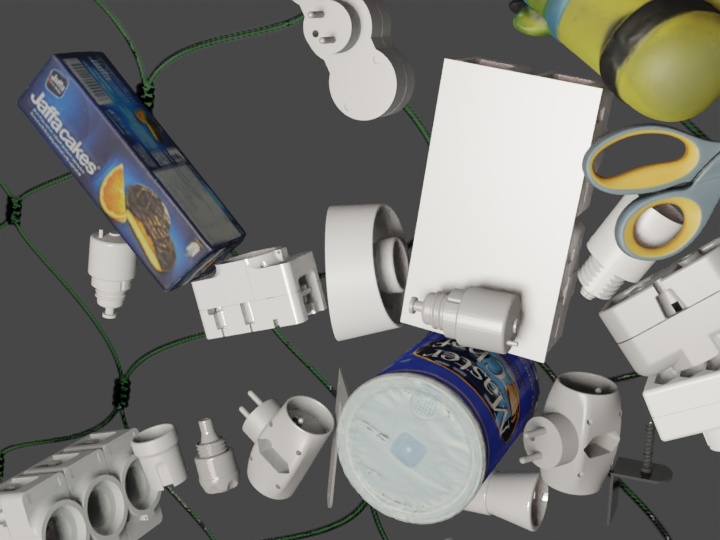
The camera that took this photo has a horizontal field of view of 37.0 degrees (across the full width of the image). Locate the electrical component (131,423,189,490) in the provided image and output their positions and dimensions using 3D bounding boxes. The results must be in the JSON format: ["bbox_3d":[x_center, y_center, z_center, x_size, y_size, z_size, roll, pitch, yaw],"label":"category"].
[{"bbox_3d":[-0.171,0.161,0.926,0.040,0.040,0.046,-11,104,26],"label":"electrical component"}]

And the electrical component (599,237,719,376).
[{"bbox_3d":[0.216,0.027,0.711,0.095,0.054,0.059,-34,88,27],"label":"electrical component"}]

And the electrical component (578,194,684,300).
[{"bbox_3d":[0.177,-0.013,0.725,0.043,0.043,0.081,39,115,11],"label":"electrical component"}]

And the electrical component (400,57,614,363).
[{"bbox_3d":[0.102,-0.045,0.741,0.105,0.060,0.186,15,109,20],"label":"electrical component"}]

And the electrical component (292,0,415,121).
[{"bbox_3d":[-0.015,-0.171,0.755,0.052,0.074,0.138,-23,93,27],"label":"electrical component"}]

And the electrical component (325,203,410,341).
[{"bbox_3d":[0.000,0.000,0.780,0.064,0.099,0.099,-8,100,19],"label":"electrical component"}]

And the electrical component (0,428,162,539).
[{"bbox_3d":[-0.237,0.201,0.902,0.062,0.150,0.089,-10,99,27],"label":"electrical component"}]

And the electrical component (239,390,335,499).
[{"bbox_3d":[-0.068,0.131,0.870,0.079,0.043,0.077,43,122,21],"label":"electrical component"}]

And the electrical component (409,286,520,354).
[{"bbox_3d":[0.071,0.030,0.715,0.078,0.040,0.040,11,107,22],"label":"electrical component"}]

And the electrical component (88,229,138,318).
[{"bbox_3d":[-0.208,0.002,0.902,0.040,0.040,0.078,15,108,20],"label":"electrical component"}]

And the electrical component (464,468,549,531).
[{"bbox_3d":[0.103,0.167,0.804,0.065,0.044,0.044,6,105,28],"label":"electrical component"}]

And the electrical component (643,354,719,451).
[{"bbox_3d":[0.245,0.096,0.719,0.083,0.047,0.075,-20,99,27],"label":"electrical component"}]

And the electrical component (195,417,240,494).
[{"bbox_3d":[-0.123,0.155,0.905,0.035,0.035,0.061,-11,96,26],"label":"electrical component"}]

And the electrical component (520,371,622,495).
[{"bbox_3d":[0.142,0.117,0.755,0.043,0.079,0.077,25,115,49],"label":"electrical component"}]

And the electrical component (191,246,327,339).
[{"bbox_3d":[-0.080,0.015,0.843,0.089,0.050,0.055,-11,98,26],"label":"electrical component"}]

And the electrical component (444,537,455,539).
[{"bbox_3d":[0.058,0.254,0.834,0.096,0.061,0.061,-38,86,27],"label":"electrical component"}]
